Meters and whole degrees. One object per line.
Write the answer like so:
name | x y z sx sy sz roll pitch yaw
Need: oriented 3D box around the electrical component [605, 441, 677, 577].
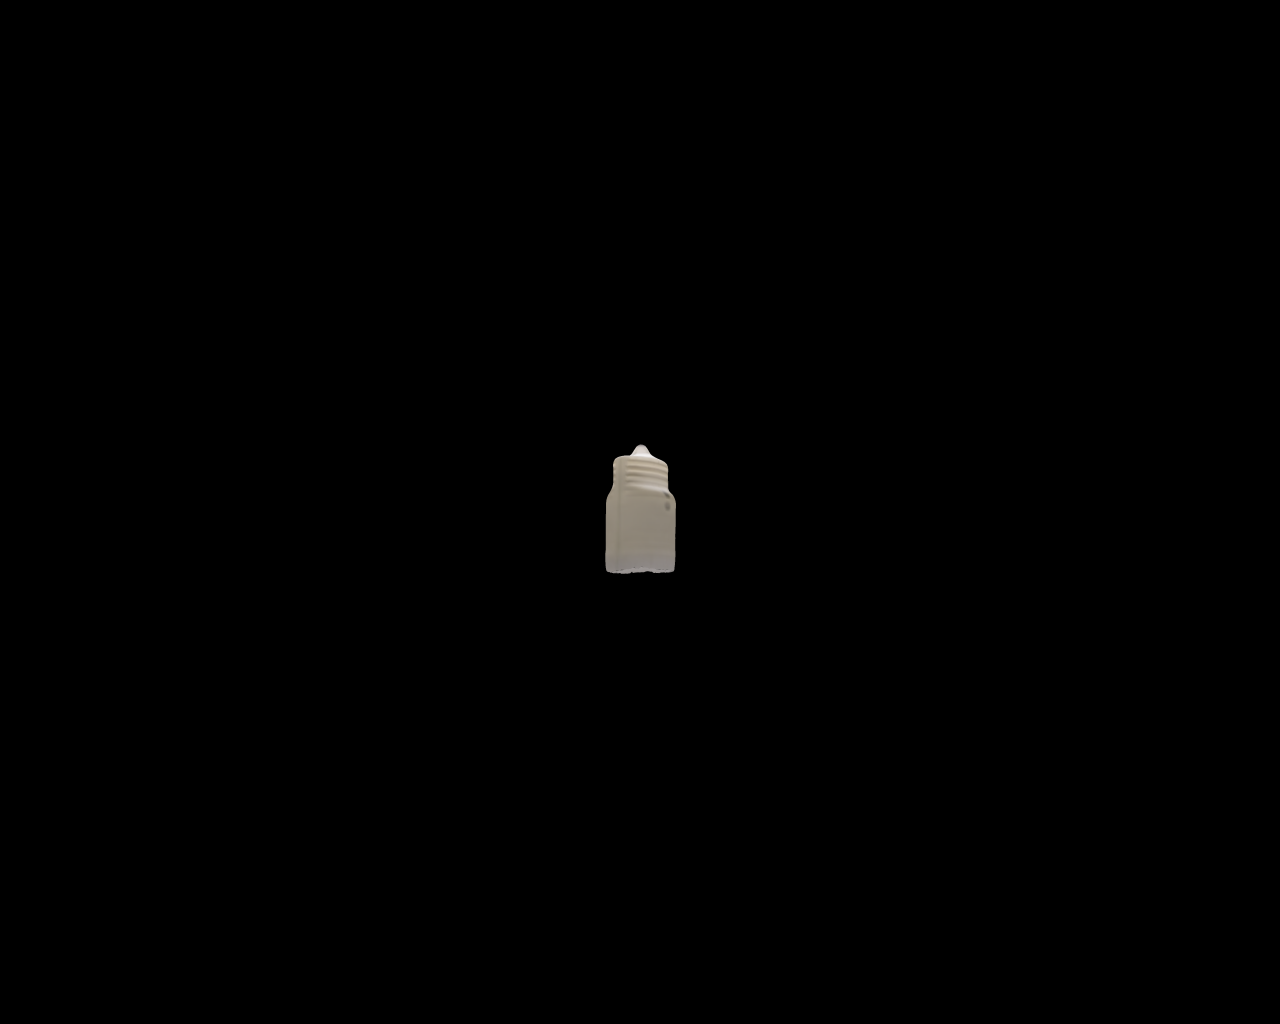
electrical component | 0.001 -0.003 0.650 0.043 0.081 0.043 0 -7 0
